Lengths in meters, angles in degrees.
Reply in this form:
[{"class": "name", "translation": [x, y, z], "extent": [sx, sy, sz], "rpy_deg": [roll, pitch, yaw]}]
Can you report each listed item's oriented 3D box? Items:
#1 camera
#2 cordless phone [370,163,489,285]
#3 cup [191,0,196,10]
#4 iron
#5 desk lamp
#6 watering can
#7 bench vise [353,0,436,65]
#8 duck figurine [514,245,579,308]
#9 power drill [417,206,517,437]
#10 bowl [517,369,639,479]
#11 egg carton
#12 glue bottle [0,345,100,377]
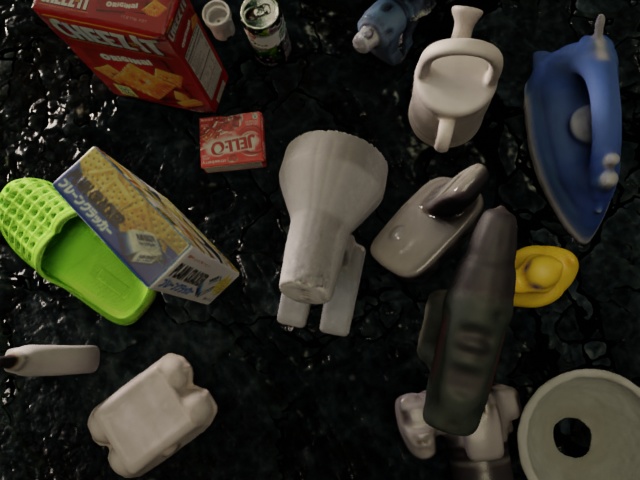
[{"class": "camera", "translation": [0.167, 0.240, 0.663], "extent": [0.143, 0.101, 0.137], "rpy_deg": [-9, 79, 3]}, {"class": "cordless phone", "translation": [0.131, -0.023, 0.673], "extent": [0.094, 0.185, 0.147], "rpy_deg": [40, 85, 11]}, {"class": "cup", "translation": [-0.216, -0.342, 0.808], "extent": [0.091, 0.095, 0.118], "rpy_deg": [-15, 78, 2]}, {"class": "iron", "translation": [0.331, -0.133, 0.699], "extent": [0.118, 0.141, 0.258], "rpy_deg": [-4, 79, 4]}, {"class": "desk lamp", "translation": [0.006, 0.002, 0.664], "extent": [0.118, 0.213, 0.203], "rpy_deg": [10, 80, 7]}, {"class": "watering can", "translation": [0.163, -0.199, 0.699], "extent": [0.101, 0.194, 0.173], "rpy_deg": [-11, 78, 3]}, {"class": "bench vise", "translation": [0.123, -0.329, 0.714], "extent": [0.121, 0.220, 0.207], "rpy_deg": [18, 81, 8]}, {"class": "duck figurine", "translation": [0.270, 0.040, 0.700], "extent": [0.104, 0.086, 0.077], "rpy_deg": [-22, 78, 1]}, {"class": "power drill", "translation": [0.159, 0.092, 0.637], "extent": [0.075, 0.208, 0.230], "rpy_deg": [12, 80, 7]}, {"class": "bowl", "translation": [0.306, 0.234, 0.666], "extent": [0.167, 0.075, 0.167], "rpy_deg": [-1, 79, 5]}, {"class": "egg carton", "translation": [-0.208, 0.220, 0.714], "extent": [0.150, 0.069, 0.107], "rpy_deg": [-38, 79, -3]}, {"class": "glue bottle", "translation": [-0.336, 0.145, 0.686], "extent": [0.078, 0.173, 0.037], "rpy_deg": [-2, 79, 5]}]
